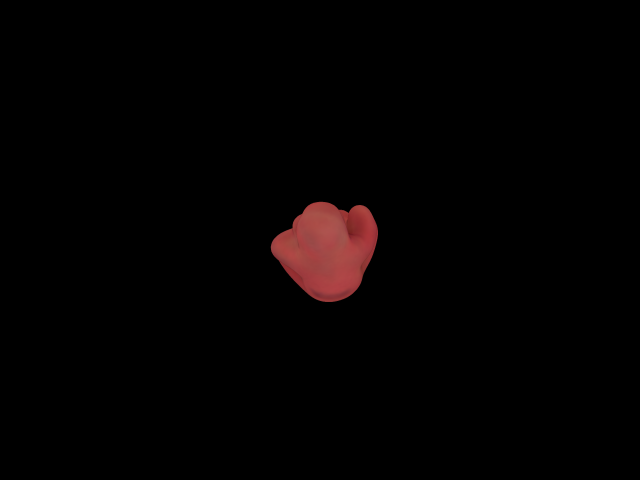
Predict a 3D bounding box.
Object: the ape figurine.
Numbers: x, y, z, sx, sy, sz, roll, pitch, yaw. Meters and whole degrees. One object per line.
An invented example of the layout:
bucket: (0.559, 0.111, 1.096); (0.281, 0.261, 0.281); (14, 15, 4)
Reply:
ape figurine: (0.004, 0.001, 0.400); (0.078, 0.092, 0.076); (0, 74, 0)
